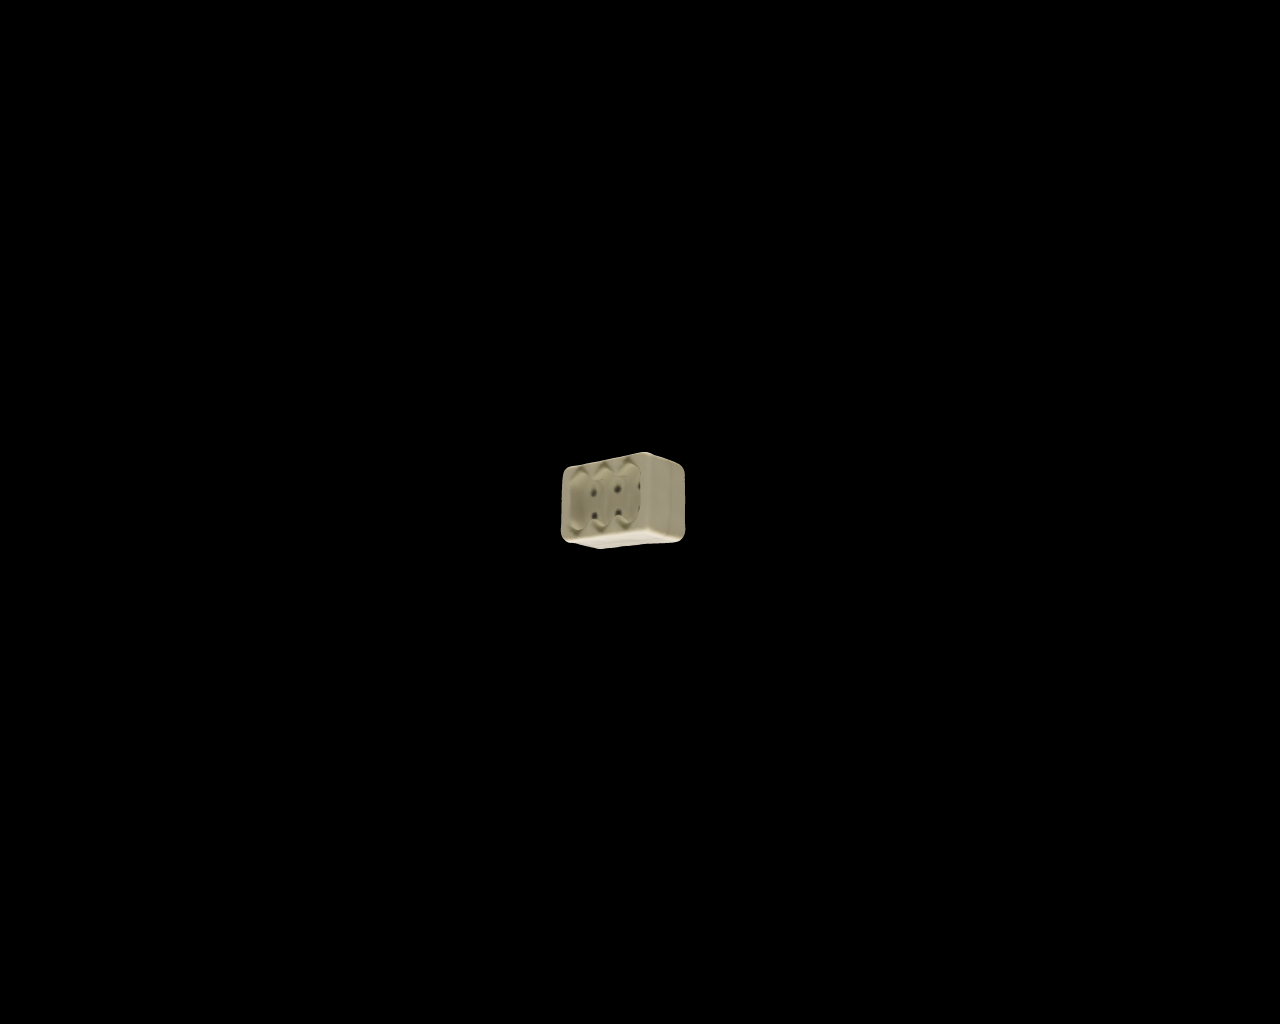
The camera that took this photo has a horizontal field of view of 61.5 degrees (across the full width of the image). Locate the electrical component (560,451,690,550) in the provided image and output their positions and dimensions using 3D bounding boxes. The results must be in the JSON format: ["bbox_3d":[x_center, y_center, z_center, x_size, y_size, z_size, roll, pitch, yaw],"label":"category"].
[{"bbox_3d":[0.001,-0.003,0.650,0.065,0.047,0.077,-8,-14,35],"label":"electrical component"}]
